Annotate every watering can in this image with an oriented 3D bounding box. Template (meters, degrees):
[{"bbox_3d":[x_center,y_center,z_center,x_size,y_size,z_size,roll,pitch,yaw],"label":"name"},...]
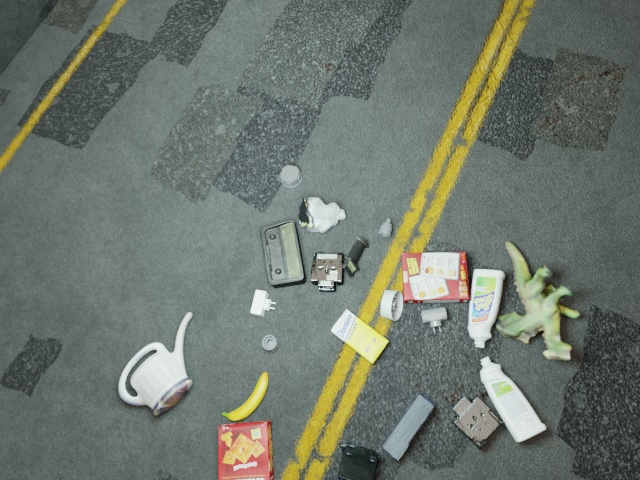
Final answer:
[{"bbox_3d":[-0.511,0.426,1.723,0.350,0.102,0.226,-44,71,-9],"label":"watering can"}]

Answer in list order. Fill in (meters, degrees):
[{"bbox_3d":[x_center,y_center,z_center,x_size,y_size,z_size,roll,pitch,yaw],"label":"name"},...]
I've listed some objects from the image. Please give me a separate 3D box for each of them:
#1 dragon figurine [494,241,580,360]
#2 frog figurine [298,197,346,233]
[{"bbox_3d":[0.662,0.209,1.654,0.243,0.120,0.418,-37,53,0],"label":"dragon figurine"},{"bbox_3d":[0.006,-0.094,1.868,0.160,0.120,0.140,-5,55,-32],"label":"frog figurine"}]
